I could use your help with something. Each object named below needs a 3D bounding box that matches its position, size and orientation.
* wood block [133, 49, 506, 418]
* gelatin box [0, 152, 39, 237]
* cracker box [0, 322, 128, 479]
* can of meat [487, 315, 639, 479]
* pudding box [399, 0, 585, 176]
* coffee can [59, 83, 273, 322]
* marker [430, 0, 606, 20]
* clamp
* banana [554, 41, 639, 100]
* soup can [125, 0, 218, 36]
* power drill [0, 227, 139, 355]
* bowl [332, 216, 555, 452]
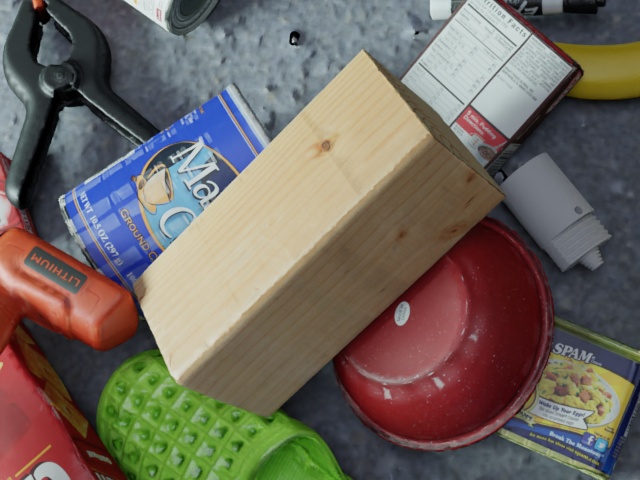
[{"bbox_3d":[-0.005,0.001,0.647,0.206,0.090,0.091,-44,48,14],"label":"wood block"},{"bbox_3d":[-0.258,-0.013,0.779,0.089,0.030,0.073,-23,77,3],"label":"gelatin box"},{"bbox_3d":[-0.232,0.153,0.692,0.164,0.072,0.214,-42,57,-2],"label":"cracker box"},{"bbox_3d":[0.154,0.097,0.686,0.102,0.057,0.084,23,84,11],"label":"can of meat"},{"bbox_3d":[0.107,-0.102,0.724,0.090,0.039,0.114,46,107,14],"label":"pudding box"},{"bbox_3d":[-0.088,-0.025,0.721,0.140,0.102,0.103,-33,76,1],"label":"coffee can"},{"bbox_3d":[0.138,-0.166,0.749,0.121,0.020,0.020,2,79,19],"label":"marker"},{"bbox_3d":[-0.194,-0.104,0.780,0.120,0.039,0.171,-24,70,-15],"label":"clamp"},{"bbox_3d":[0.221,-0.131,0.732,0.198,0.037,0.069,-4,78,7],"label":"banana"},{"bbox_3d":[-0.127,-0.204,0.780,0.102,0.068,0.068,36,85,12],"label":"soup can"},{"bbox_3d":[-0.193,0.091,0.629,0.184,0.057,0.187,29,54,15],"label":"power drill"},{"bbox_3d":[0.063,0.051,0.677,0.162,0.055,0.162,-11,69,30],"label":"bowl"}]
